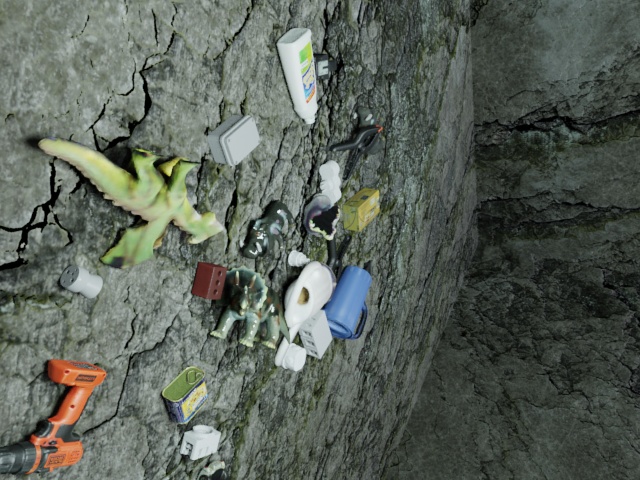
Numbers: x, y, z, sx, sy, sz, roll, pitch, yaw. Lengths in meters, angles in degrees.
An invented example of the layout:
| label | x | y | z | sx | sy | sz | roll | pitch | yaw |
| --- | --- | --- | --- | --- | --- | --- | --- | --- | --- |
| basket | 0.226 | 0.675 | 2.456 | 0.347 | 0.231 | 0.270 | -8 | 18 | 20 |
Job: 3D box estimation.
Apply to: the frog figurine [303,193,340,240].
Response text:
| label | x | y | z | sx | sy | sz | roll | pitch | yaw |
| --- | --- | --- | --- | --- | --- | --- | --- | --- | --- |
| frog figurine | 0.005 | -0.081 | 1.602 | 0.162 | 0.123 | 0.135 | -105 | -174 | -70 |

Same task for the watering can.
| label | x | y | z | sx | sy | sz | roll | pitch | yaw |
| --- | --- | --- | --- | --- | --- | --- | --- | --- | --- |
| watering can | -0.052 | 0.206 | 1.581 | 0.227 | 0.104 | 0.342 | -29 | 140 | -59 |

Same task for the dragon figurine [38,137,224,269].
| label | x | y | z | sx | sy | sz | roll | pitch | yaw |
| --- | --- | --- | --- | --- | --- | --- | --- | --- | --- |
| dragon figurine | -0.340 | -0.054 | 0.967 | 0.410 | 0.123 | 0.241 | 1 | 108 | -53 |
